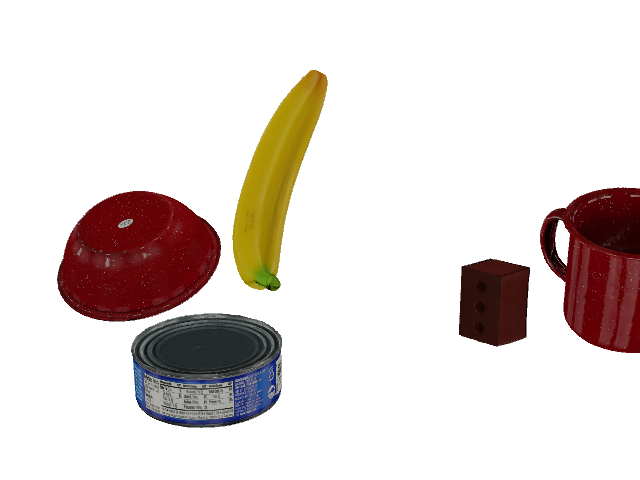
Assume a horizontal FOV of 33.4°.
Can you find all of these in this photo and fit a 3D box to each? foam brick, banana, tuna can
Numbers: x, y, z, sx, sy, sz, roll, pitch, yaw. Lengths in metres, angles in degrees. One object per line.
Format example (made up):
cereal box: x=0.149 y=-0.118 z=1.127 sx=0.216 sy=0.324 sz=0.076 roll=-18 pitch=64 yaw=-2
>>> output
foam brick: x=0.180 y=0.064 z=1.106 sx=0.051 sy=0.078 sz=0.053 roll=-14 pitch=19 yaw=-42
banana: x=-0.032 y=-0.038 z=0.808 sx=0.070 sy=0.197 sz=0.037 roll=-19 pitch=-40 yaw=42
tuna can: x=-0.064 y=0.073 z=0.612 sx=0.086 sy=0.034 sz=0.086 roll=0 pitch=19 yaw=0

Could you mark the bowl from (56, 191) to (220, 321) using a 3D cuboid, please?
bowl: x=-0.179 y=0.002 z=1.016 sx=0.162 sy=0.055 sz=0.162 roll=-6 pitch=41 yaw=5

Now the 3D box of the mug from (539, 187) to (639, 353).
mug: x=0.199 y=0.017 z=0.725 sx=0.117 sy=0.081 sz=0.093 roll=25 pitch=41 yaw=37
